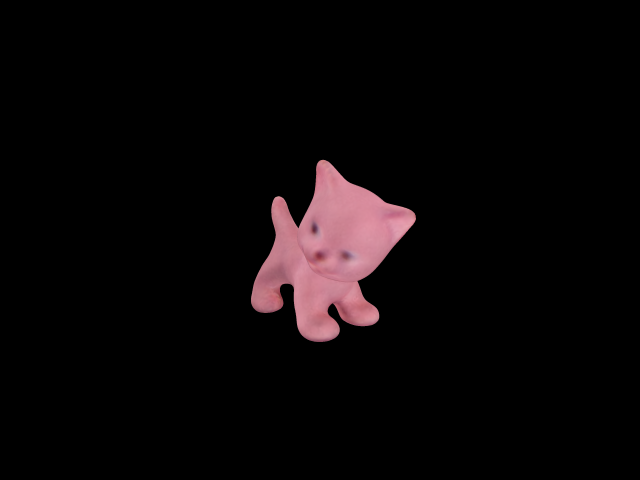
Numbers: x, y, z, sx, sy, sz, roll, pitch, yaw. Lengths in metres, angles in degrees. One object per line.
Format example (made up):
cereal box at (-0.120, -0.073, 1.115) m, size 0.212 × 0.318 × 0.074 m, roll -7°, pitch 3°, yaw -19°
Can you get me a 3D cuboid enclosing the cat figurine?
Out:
cat figurine at (0.004, 0.001, 0.400) m, size 0.067 × 0.118 × 0.127 m, roll -11°, pitch 17°, yaw -37°
